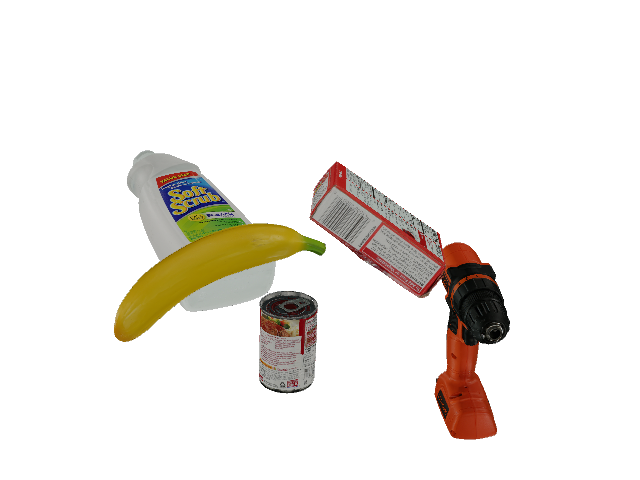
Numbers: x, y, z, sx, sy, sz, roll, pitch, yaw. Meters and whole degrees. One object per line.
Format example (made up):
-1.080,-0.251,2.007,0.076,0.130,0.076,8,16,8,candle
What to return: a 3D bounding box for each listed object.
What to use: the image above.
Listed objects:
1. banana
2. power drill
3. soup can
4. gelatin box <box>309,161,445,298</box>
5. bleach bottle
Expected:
-0.096,0.030,0.872,0.198,0.069,0.037,-23,39,12,banana
0.162,0.116,1.144,0.057,0.188,0.184,-1,24,-3,power drill
-0.038,0.120,1.256,0.068,0.102,0.068,2,24,-1,soup can
0.036,-0.008,0.679,0.089,0.030,0.073,36,14,-8,gelatin box
-0.141,-0.025,1.078,0.102,0.068,0.251,-10,33,-27,bleach bottle
